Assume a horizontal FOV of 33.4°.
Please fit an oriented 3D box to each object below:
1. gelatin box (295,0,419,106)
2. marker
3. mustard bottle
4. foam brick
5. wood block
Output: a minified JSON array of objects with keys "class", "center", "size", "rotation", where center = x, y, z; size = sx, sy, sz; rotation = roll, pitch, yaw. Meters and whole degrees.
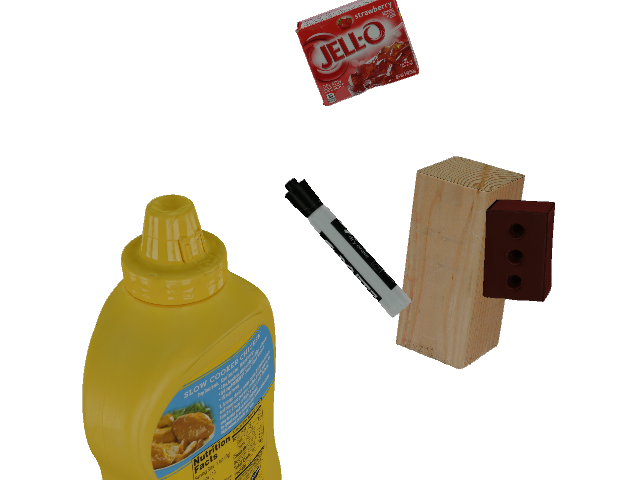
[{"class":"gelatin box","center":[0.032,-0.165,0.919],"size":[0.089,0.073,0.030],"rotation":[-18,24,11]},{"class":"marker","center":[0.018,0.003,0.756],"size":[0.020,0.121,0.020],"rotation":[-41,-3,-3]},{"class":"mustard bottle","center":[-0.056,0.069,0.449],"size":[0.058,0.192,0.096],"rotation":[20,36,30]},{"class":"foam brick","center":[0.167,0.008,0.899],"size":[0.053,0.078,0.051],"rotation":[4,15,18]},{"class":"wood block","center":[0.153,0.023,1.180],"size":[0.090,0.206,0.090],"rotation":[20,25,32]}]
